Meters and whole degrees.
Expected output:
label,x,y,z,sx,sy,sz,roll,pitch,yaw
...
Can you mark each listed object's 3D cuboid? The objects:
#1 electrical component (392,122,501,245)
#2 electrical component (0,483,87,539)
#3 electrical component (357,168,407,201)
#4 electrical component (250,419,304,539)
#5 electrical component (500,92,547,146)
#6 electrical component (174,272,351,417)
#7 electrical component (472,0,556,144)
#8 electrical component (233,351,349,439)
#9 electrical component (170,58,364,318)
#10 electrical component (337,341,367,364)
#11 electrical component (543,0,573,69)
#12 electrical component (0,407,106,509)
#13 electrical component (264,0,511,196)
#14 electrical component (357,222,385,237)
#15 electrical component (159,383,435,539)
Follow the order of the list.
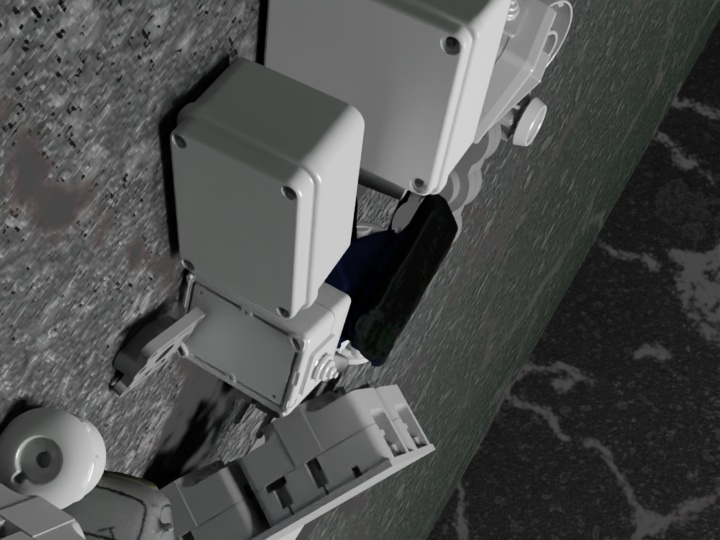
label,x,y,z,sx,sy,sz,roll,pitch,yaw
electrical component,0.067,-0.072,0.899,0.074,0.052,0.138,-31,146,-63
electrical component,-0.154,0.128,0.457,0.050,0.089,0.056,-64,165,8
electrical component,0.026,-0.099,0.743,0.099,0.064,0.099,-62,179,-3
electrical component,-0.065,0.178,0.898,0.113,0.057,0.078,-56,164,-20
electrical component,0.140,-0.146,1.005,0.066,0.055,0.048,-55,164,-24
electrical component,-0.049,0.033,0.619,0.061,0.096,0.061,-43,156,-51
electrical component,0.081,-0.133,0.667,0.096,0.061,0.061,-53,-170,54
electrical component,-0.058,0.076,0.727,0.076,0.066,0.047,-60,165,-1
electrical component,-0.048,-0.038,0.538,0.057,0.078,0.113,-55,164,-34
electrical component,-0.005,0.038,0.850,0.078,0.058,0.057,-52,159,-31
electrical component,0.130,-0.201,0.906,0.099,0.064,0.099,-40,156,-21
electrical component,-0.143,0.090,0.518,0.048,0.048,0.062,-61,172,-4
electrical component,0.010,-0.108,0.543,0.056,0.109,0.108,-53,163,-38
electrical component,0.000,0.000,0.808,0.055,0.055,0.047,-52,166,-33
electrical component,-0.055,0.142,0.714,0.186,0.060,0.105,-32,167,13
